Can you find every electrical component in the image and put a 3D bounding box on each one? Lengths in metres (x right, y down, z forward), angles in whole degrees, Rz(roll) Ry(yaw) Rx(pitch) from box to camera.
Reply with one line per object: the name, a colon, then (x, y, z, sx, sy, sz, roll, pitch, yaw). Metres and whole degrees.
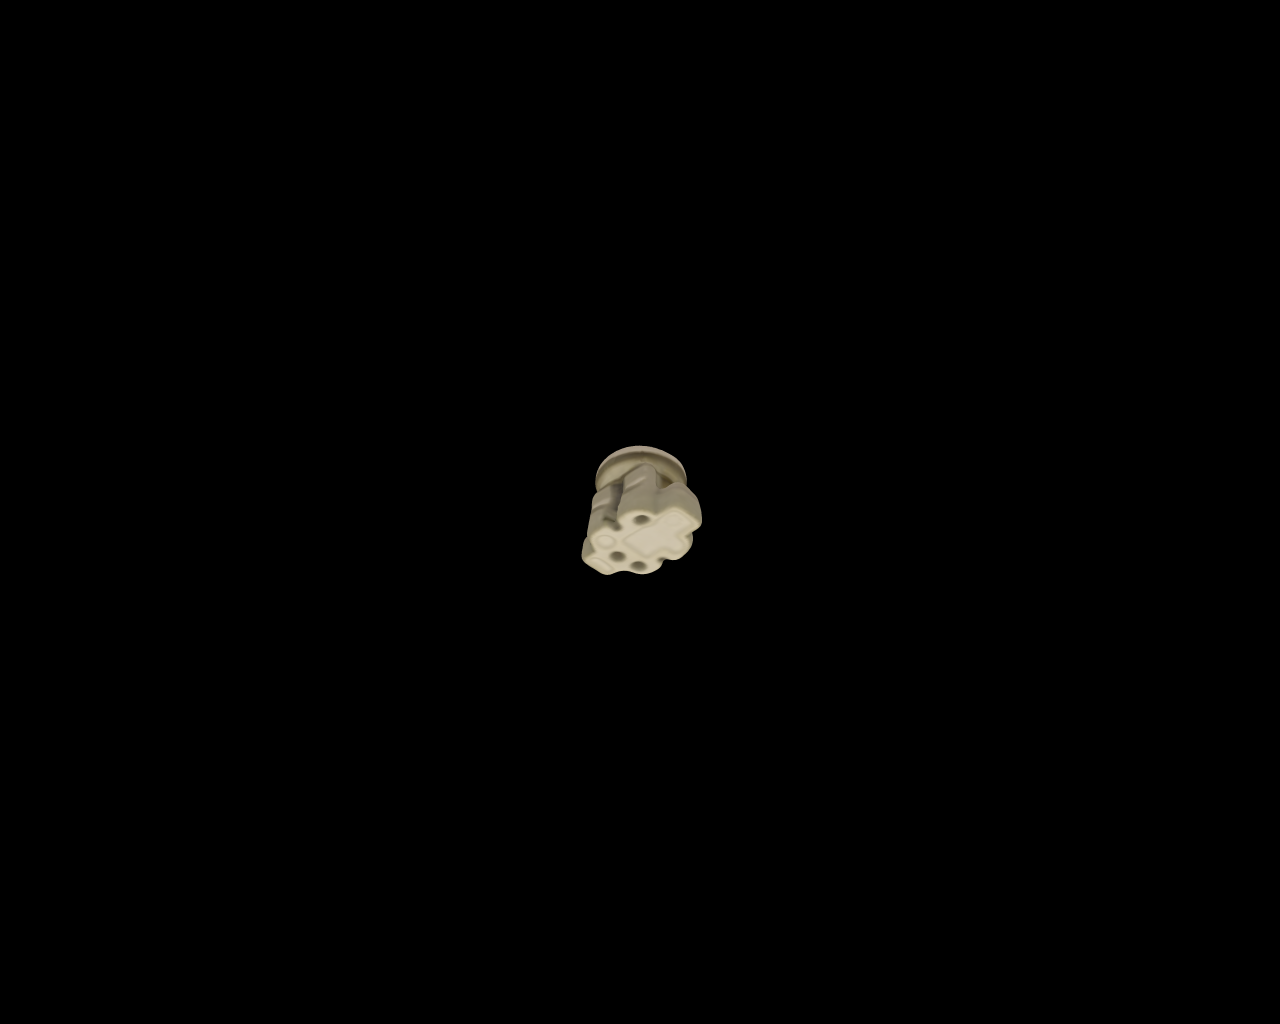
electrical component: (0.001, -0.003, 0.650, 0.078, 0.057, 0.058, -31, -50, 30)
